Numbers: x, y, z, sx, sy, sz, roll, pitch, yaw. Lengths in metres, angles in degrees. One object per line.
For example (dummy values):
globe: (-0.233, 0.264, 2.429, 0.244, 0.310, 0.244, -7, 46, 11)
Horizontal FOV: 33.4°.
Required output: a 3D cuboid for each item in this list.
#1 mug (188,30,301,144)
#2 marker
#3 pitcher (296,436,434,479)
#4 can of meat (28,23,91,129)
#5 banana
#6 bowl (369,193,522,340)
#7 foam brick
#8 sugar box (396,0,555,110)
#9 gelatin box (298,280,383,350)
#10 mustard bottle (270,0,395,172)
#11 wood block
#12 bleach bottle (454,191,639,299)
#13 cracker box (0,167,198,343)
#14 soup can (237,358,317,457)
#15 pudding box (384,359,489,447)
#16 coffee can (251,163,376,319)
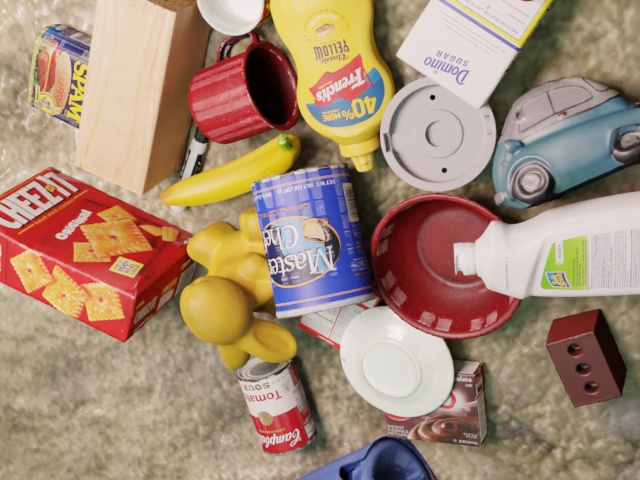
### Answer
mug: (-0.080, -0.156, 1.080, 0.082, 0.093, 0.117, -15, 77, 34)
marker: (-0.140, -0.084, 1.175, 0.020, 0.020, 0.121, 29, 122, 8)
pitcher: (0.020, 0.333, 1.252, 0.243, 0.144, 0.149, -30, 87, 36)
can of meat: (-0.267, -0.176, 1.166, 0.084, 0.057, 0.102, 26, 121, 14)
banana: (-0.084, -0.075, 1.130, 0.198, 0.069, 0.037, -24, 63, 39)
bowl: (0.134, 0.018, 1.082, 0.162, 0.055, 0.162, 10, 117, 19)
foam brick: (0.269, 0.118, 1.073, 0.053, 0.051, 0.078, -20, 105, 30)
sugar box: (0.154, -0.213, 0.943, 0.093, 0.048, 0.176, 35, 109, 6)
gelatin box: (0.025, 0.073, 1.173, 0.073, 0.030, 0.089, 28, 122, 11)
mustard bottle: (0.021, -0.158, 1.043, 0.096, 0.058, 0.191, -13, 110, 9)
wood block: (-0.184, -0.166, 1.113, 0.090, 0.090, 0.206, 24, 122, 12)
bleach bottle: (0.249, 0.002, 0.978, 0.251, 0.068, 0.102, -4, 113, 8)
cracker box: (-0.262, 0.010, 1.189, 0.214, 0.164, 0.072, 25, 119, 11)
soup can: (-0.050, 0.190, 1.239, 0.069, 0.068, 0.102, -8, 109, 27)
pudding box: (0.125, 0.175, 1.171, 0.114, 0.039, 0.090, 1, 113, 23)
coffee can: (-0.007, 0.001, 1.083, 0.103, 0.102, 0.140, -12, 89, 28)
